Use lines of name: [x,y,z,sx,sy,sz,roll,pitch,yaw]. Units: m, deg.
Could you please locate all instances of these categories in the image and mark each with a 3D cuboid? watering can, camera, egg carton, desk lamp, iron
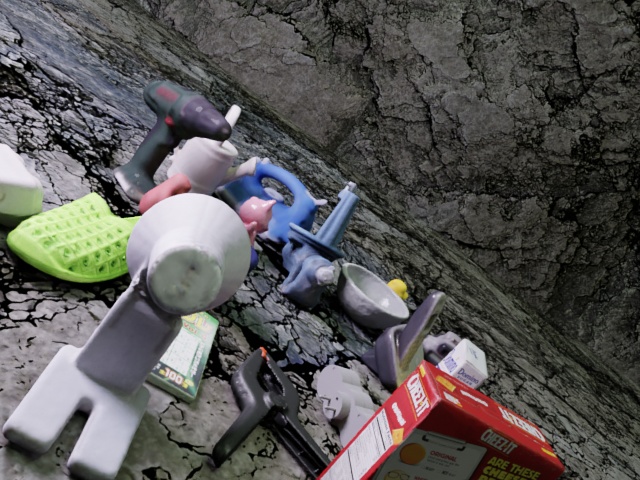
watering can: [-0.207,-0.180,1.146,0.173,0.194,0.100,26,19,-36]
camera: [0.256,0.238,1.139,0.143,0.100,0.137,40,16,9]
egg carton: [-0.394,-0.067,0.644,0.107,0.069,0.151,45,17,25]
desk lamp: [-0.151,0.068,0.522,0.118,0.213,0.203,33,16,-14]
iron: [-0.106,-0.098,1.231,0.258,0.141,0.119,42,16,16]

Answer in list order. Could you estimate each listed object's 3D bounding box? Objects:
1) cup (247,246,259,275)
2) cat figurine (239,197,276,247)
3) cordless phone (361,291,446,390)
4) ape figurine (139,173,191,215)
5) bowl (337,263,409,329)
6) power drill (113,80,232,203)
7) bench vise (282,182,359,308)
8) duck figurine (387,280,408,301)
cup: [-0.155,0.032,0.837,0.092,0.095,0.117,25,20,-38]
cat figurine: [-0.124,-0.029,1.037,0.067,0.117,0.128,35,16,-9]
cordless phone: [0.173,0.167,1.002,0.094,0.185,0.148,43,16,21]
ape figurine: [-0.243,-0.067,0.932,0.076,0.092,0.078,34,16,-13]
bowl: [0.093,0.125,1.151,0.168,0.074,0.167,34,16,-11]
power drill: [-0.254,-0.163,0.965,0.076,0.208,0.229,17,25,-51]
bench vise: [0.018,0.008,1.053,0.122,0.219,0.206,25,20,-38]
duck figurine: [0.151,0.123,1.264,0.105,0.086,0.077,24,20,-40]
